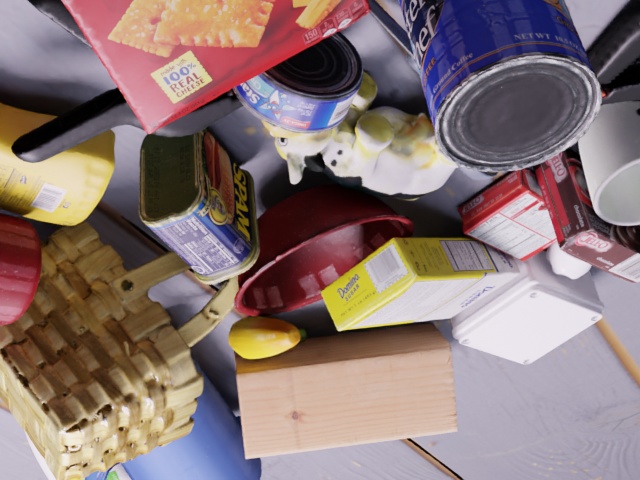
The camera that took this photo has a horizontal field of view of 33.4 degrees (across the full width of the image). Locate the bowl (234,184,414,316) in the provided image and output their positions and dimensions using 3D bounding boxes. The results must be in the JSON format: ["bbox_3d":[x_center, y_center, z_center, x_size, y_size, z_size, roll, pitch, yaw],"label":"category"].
[{"bbox_3d":[-0.006,0.001,0.878,0.162,0.055,0.162,-22,161,-8],"label":"bowl"}]

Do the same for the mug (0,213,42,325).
[{"bbox_3d":[-0.253,0.028,0.761,0.093,0.117,0.081,-21,156,41],"label":"mug"}]

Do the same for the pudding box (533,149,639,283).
[{"bbox_3d":[0.236,-0.020,0.902,0.113,0.090,0.039,23,135,-38],"label":"pudding box"}]

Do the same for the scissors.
[{"bbox_3d":[0.076,-0.108,0.750,0.016,0.096,0.201,-16,152,42],"label":"scissors"}]

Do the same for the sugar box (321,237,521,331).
[{"bbox_3d":[0.092,0.036,0.936,0.093,0.048,0.175,-37,160,32],"label":"sugar box"}]

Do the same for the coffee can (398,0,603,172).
[{"bbox_3d":[0.109,-0.129,0.679,0.102,0.140,0.103,-6,144,-5],"label":"coffee can"}]

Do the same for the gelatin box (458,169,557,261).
[{"bbox_3d":[0.177,-0.022,0.937,0.089,0.030,0.073,23,134,-37],"label":"gelatin box"}]

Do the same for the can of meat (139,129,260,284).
[{"bbox_3d":[-0.092,-0.032,0.799,0.057,0.102,0.084,-21,141,17],"label":"can of meat"}]

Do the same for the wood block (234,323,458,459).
[{"bbox_3d":[0.023,0.146,1.051,0.206,0.090,0.091,-6,101,-5],"label":"wood block"}]

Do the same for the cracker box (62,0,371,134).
[{"bbox_3d":[-0.075,-0.179,0.594,0.164,0.072,0.213,-28,144,-2],"label":"cracker box"}]

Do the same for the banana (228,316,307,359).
[{"bbox_3d":[-0.050,0.085,0.969,0.069,0.037,0.198,-14,177,0],"label":"banana"}]

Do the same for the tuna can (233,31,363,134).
[{"bbox_3d":[-0.015,-0.114,0.718,0.086,0.086,0.034,5,140,-20],"label":"tuna can"}]

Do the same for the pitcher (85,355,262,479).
[{"bbox_3d":[-0.158,0.194,1.064,0.145,0.149,0.243,-3,143,14],"label":"pitcher"}]

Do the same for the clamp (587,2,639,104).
[{"bbox_3d":[0.279,-0.162,0.762,0.210,0.036,0.164,-22,142,16],"label":"clamp"}]

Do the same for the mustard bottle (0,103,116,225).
[{"bbox_3d":[-0.249,-0.064,0.753,0.191,0.058,0.096,13,146,-29],"label":"mustard bottle"}]

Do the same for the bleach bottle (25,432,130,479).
[{"bbox_3d":[-0.263,0.190,1.097,0.102,0.068,0.251,-11,142,2],"label":"bleach bottle"}]

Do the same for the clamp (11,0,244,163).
[{"bbox_3d":[-0.123,-0.116,0.716,0.171,0.039,0.120,-11,132,-24],"label":"clamp"}]
